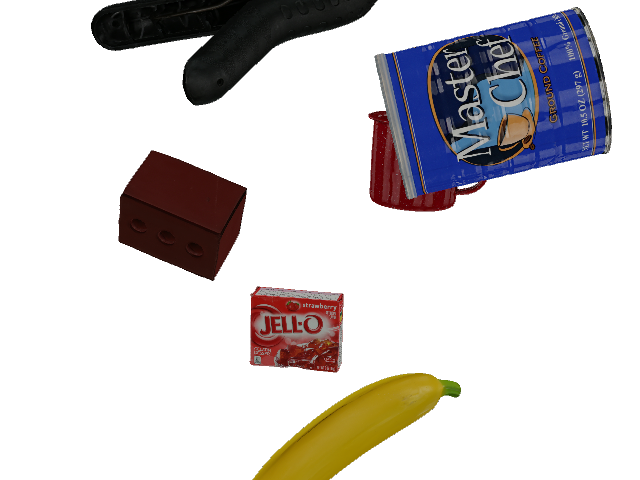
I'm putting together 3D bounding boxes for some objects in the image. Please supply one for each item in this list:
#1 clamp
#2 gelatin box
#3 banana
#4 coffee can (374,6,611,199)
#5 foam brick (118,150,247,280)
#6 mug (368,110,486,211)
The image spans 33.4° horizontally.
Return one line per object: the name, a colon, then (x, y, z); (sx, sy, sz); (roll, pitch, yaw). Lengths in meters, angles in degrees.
clamp: (-0.028, -0.122, 0.575); (0.171, 0.039, 0.120); (-24, 43, -15)
gelatin box: (-0.023, 0.086, 1.032); (0.089, 0.073, 0.030); (4, 15, 10)
banana: (0.010, 0.144, 0.718); (0.197, 0.069, 0.037); (-34, 43, -4)
coffee can: (0.116, -0.093, 0.734); (0.140, 0.103, 0.102); (-13, -1, 6)
foam brick: (-0.099, -0.018, 0.759); (0.078, 0.051, 0.053); (22, -40, 6)
mug: (0.100, -0.073, 0.989); (0.117, 0.081, 0.093); (7, 15, 13)
